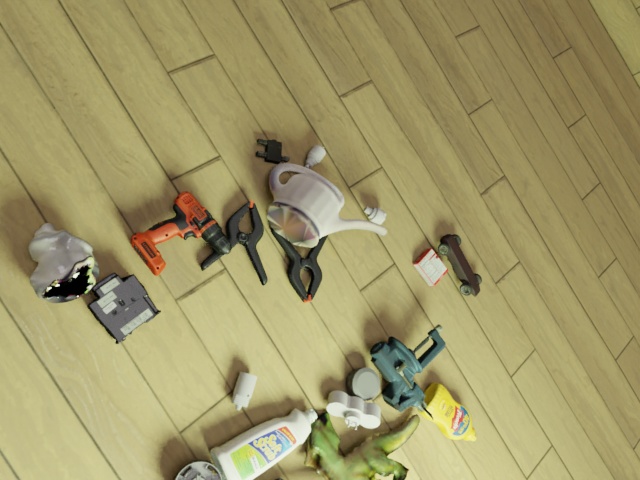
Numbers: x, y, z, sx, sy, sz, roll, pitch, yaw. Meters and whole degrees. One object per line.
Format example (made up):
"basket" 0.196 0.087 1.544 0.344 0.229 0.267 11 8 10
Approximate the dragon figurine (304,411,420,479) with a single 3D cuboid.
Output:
"dragon figurine" 0.078 0.520 1.248 0.418 0.242 0.120 -48 4 -41

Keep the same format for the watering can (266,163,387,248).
"watering can" 0.004 -0.067 1.331 0.347 0.229 0.102 35 -41 0

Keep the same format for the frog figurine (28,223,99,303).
"frog figurine" -0.544 0.048 1.071 0.161 0.138 0.121 36 -7 28
